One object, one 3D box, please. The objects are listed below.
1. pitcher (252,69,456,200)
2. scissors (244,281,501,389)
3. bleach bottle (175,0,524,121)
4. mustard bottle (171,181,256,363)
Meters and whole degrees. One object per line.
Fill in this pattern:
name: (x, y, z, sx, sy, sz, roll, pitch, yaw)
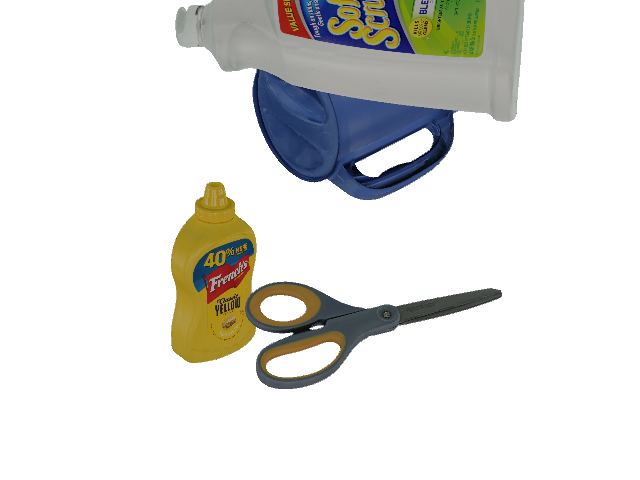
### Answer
pitcher: (0.069, -0.149, 1.057, 0.242, 0.149, 0.145, -25, 30, -31)
scissors: (0.031, 0.047, 0.796, 0.201, 0.096, 0.016, -25, -32, -26)
bleach bottle: (0.018, -0.144, 0.770, 0.251, 0.102, 0.068, 4, -27, 11)
mustard bottle: (-0.110, 0.029, 1.112, 0.096, 0.192, 0.058, -19, 35, -36)
